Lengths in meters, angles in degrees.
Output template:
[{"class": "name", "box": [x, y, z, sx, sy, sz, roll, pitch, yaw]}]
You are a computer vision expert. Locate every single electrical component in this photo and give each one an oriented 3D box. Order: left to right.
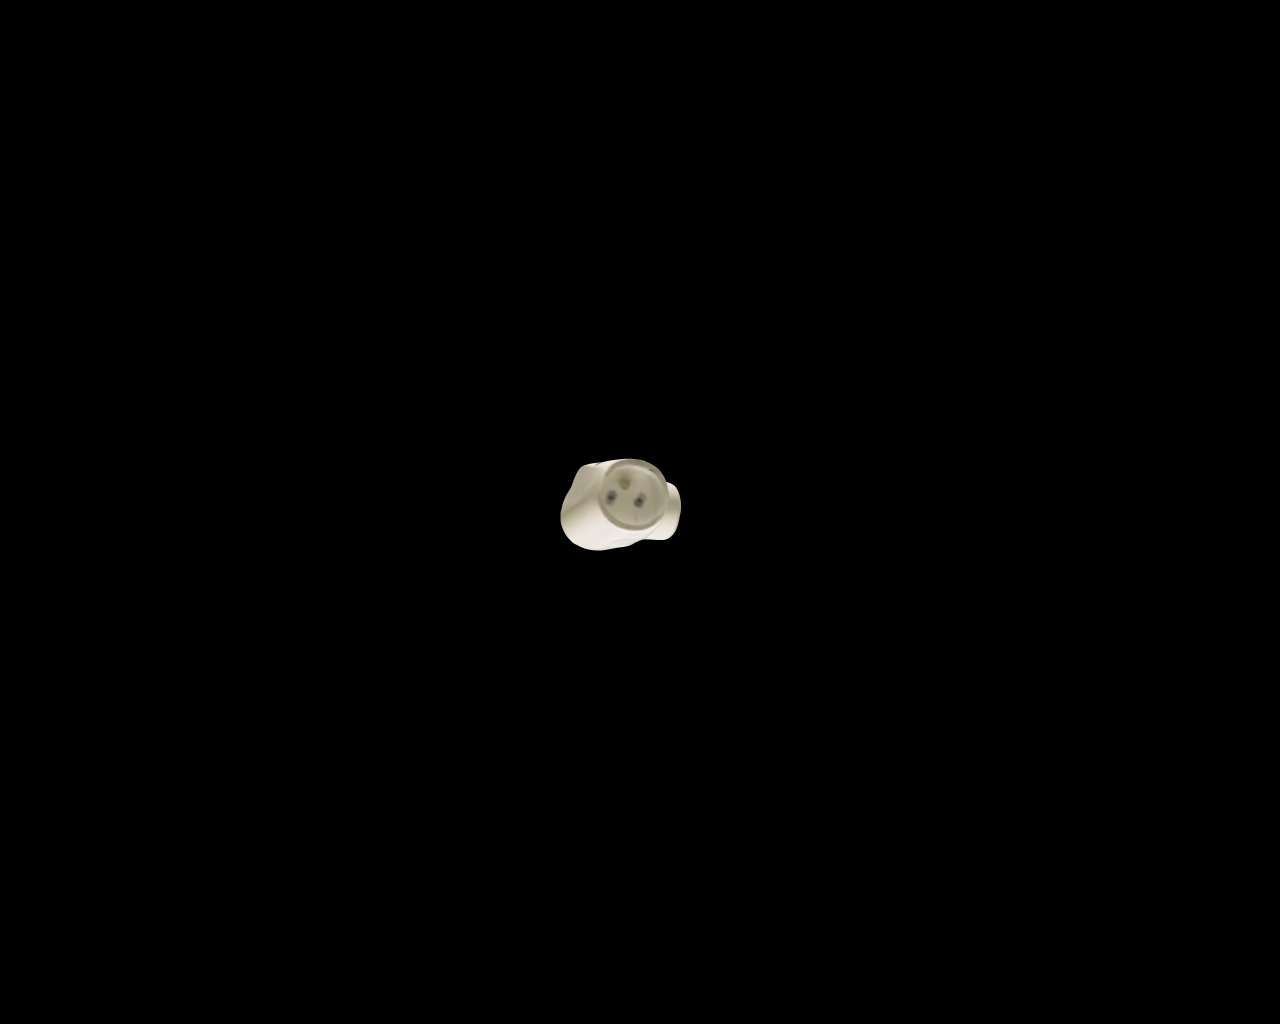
[{"class": "electrical component", "box": [0.001, -0.003, 0.650, 0.079, 0.043, 0.077, 4, -12, -19]}]
